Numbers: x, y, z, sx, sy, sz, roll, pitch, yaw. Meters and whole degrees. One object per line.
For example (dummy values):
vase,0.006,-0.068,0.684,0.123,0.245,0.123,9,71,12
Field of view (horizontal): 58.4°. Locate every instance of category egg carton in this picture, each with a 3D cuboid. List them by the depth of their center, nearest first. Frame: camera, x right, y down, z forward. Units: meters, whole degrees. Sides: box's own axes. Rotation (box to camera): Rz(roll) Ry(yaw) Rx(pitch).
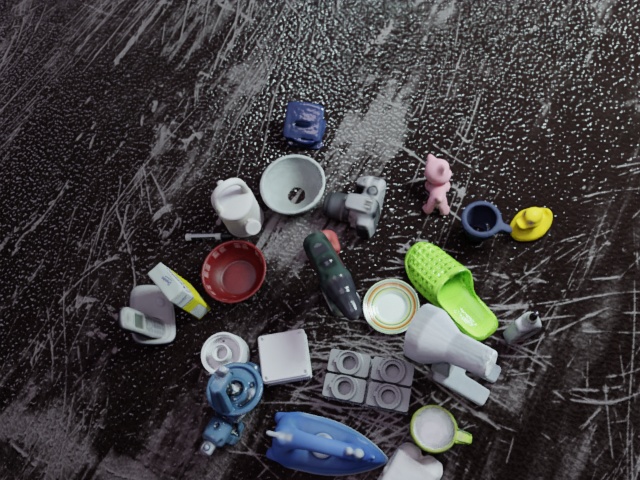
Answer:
egg carton,0.176,0.499,1.170,0.107,0.069,0.150,29,75,18

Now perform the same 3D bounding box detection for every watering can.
watering can,-0.199,-0.083,1.388,0.172,0.194,0.101,29,75,18

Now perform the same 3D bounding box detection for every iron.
iron,0.013,0.426,1.183,0.258,0.141,0.119,8,70,11

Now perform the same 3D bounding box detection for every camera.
camera,0.082,-0.093,1.403,0.136,0.101,0.143,13,71,13

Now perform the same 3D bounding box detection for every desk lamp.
desk lamp,0.278,0.236,1.183,0.202,0.214,0.118,27,74,17

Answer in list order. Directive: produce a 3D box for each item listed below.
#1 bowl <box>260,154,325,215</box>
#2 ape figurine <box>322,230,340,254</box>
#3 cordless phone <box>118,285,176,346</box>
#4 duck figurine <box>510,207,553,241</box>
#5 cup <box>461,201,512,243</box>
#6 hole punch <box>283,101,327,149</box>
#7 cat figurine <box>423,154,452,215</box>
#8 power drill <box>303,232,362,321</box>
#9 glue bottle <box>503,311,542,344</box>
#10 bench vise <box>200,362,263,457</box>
bowl,-0.064,-0.129,1.452,0.167,0.075,0.167,-3,68,7
ape figurine,0.013,0.005,1.378,0.077,0.092,0.076,27,75,17
cordless phone,-0.409,0.163,1.324,0.094,0.185,0.147,-15,67,2
duck figurine,0.496,-0.048,1.335,0.104,0.086,0.077,-27,67,-3
cup,0.385,-0.029,1.338,0.117,0.095,0.092,20,72,15
hole punch,-0.039,-0.302,1.509,0.108,0.091,0.101,9,70,12
cat figurine,0.284,-0.139,1.384,0.067,0.118,0.128,1,68,9
power drill,0.038,0.099,1.274,0.075,0.209,0.229,-28,67,-3
glue bottle,0.436,0.177,1.206,0.078,0.173,0.037,-26,67,-3
bench vise,-0.189,0.348,1.200,0.121,0.220,0.207,3,69,9
